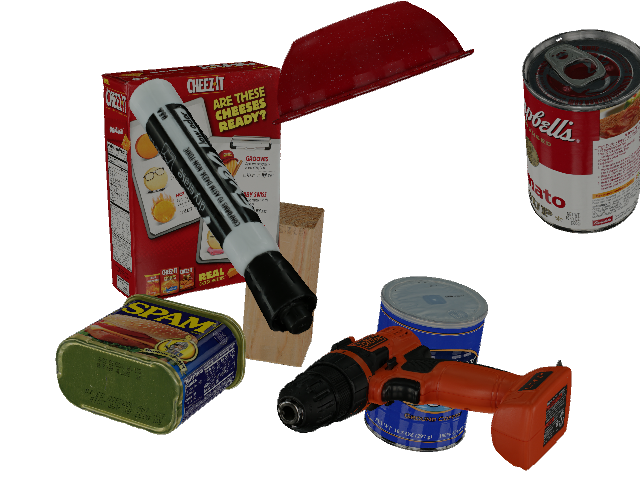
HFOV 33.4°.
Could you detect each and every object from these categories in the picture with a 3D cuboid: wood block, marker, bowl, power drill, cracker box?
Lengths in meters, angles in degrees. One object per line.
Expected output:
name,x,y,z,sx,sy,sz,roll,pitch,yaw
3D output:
wood block,-0.053,0.059,1.486,0.090,0.206,0.090,8,22,6
marker,-0.036,-0.014,0.385,0.020,0.121,0.020,-25,-32,-17
bowl,0.030,-0.139,0.805,0.162,0.055,0.162,-20,7,2
power drill,0.082,0.118,0.809,0.188,0.057,0.184,11,18,30
cracker box,-0.123,-0.060,1.040,0.163,0.214,0.072,-11,21,-32

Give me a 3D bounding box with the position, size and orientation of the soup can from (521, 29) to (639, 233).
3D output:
soup can,0.154,-0.062,0.623,0.068,0.068,0.102,0,-42,13

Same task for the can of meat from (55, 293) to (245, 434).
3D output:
can of meat,-0.115,0.082,0.722,0.102,0.057,0.083,12,22,23

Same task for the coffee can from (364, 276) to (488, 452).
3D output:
coffee can,0.102,0.119,1.043,0.103,0.140,0.103,6,22,-2
